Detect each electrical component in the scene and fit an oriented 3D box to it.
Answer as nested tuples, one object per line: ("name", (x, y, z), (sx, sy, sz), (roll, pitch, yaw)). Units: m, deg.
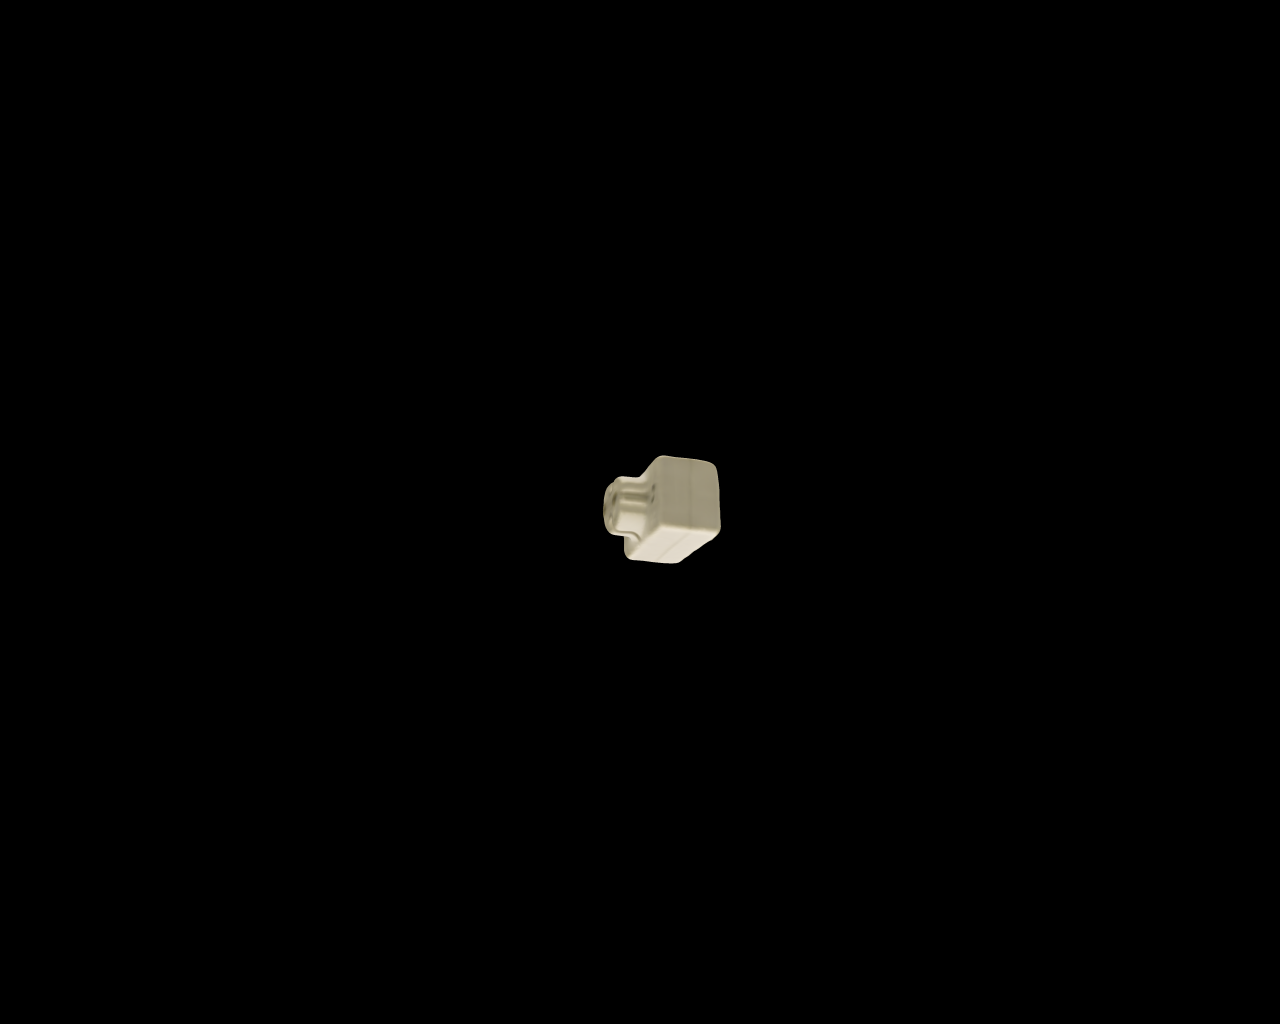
("electrical component", (0.001, -0.003, 0.650), (0.077, 0.047, 0.065), (7, -21, -18))
